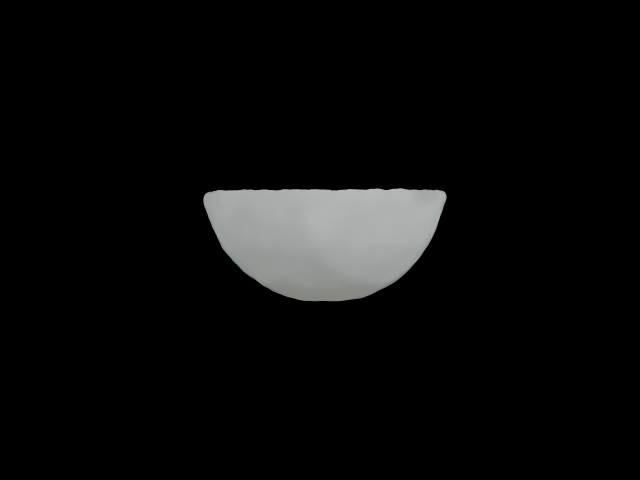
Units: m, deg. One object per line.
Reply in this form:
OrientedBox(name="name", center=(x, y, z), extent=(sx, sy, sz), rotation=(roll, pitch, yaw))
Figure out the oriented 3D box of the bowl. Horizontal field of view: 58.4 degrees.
OrientedBox(name="bowl", center=(0.004, 0.001, 0.400), extent=(0.167, 0.075, 0.167), rotation=(0, 4, 0))
